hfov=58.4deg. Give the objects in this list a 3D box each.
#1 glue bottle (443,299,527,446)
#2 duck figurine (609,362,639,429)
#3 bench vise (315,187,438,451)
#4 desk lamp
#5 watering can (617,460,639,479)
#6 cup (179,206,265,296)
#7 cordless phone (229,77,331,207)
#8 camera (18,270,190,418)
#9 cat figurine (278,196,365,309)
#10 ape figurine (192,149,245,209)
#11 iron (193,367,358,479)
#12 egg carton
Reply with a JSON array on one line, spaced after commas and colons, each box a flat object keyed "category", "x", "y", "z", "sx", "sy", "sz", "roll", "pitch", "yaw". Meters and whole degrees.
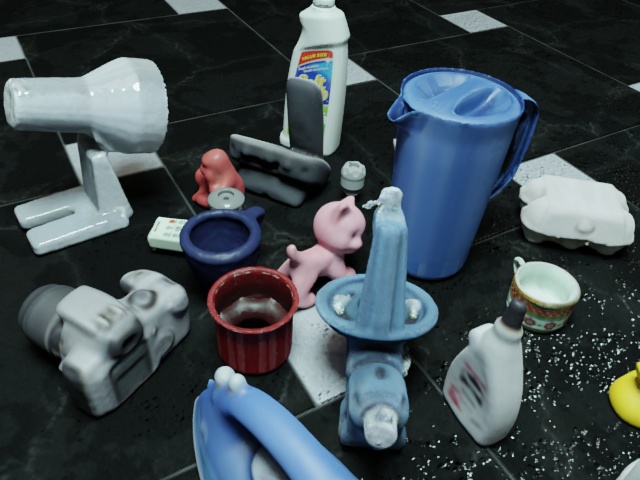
[{"category": "glue bottle", "x": 0.160, "y": 0.115, "z": 0.530, "sx": 0.037, "sy": 0.173, "sz": 0.078, "roll": -18, "pitch": 45, "yaw": -23}, {"category": "duck figurine", "x": 0.359, "y": 0.146, "z": 0.580, "sx": 0.104, "sy": 0.086, "sz": 0.077, "roll": 3, "pitch": 41, "yaw": -2}, {"category": "bench vise", "x": 0.067, "y": 0.076, "z": 0.531, "sx": 0.122, "sy": 0.220, "sz": 0.207, "roll": -8, "pitch": 42, "yaw": -14}, {"category": "desk lamp", "x": -0.292, "y": -0.114, "z": 0.722, "sx": 0.204, "sy": 0.214, "sz": 0.117, "roll": -24, "pitch": 48, "yaw": -29}, {"category": "watering can", "x": 0.258, "y": 0.214, "z": 0.409, "sx": 0.101, "sy": 0.194, "sz": 0.173, "roll": 9, "pitch": 41, "yaw": 6}, {"category": "cup", "x": -0.106, "y": 0.018, "z": 0.677, "sx": 0.091, "sy": 0.095, "sz": 0.118, "roll": 26, "pitch": 46, "yaw": 24}, {"category": "cordless phone", "x": -0.056, "y": -0.154, "z": 0.811, "sx": 0.147, "sy": 0.185, "sz": 0.094, "roll": 16, "pitch": 42, "yaw": 13}, {"category": "camera", "x": -0.228, "y": 0.081, "z": 0.589, "sx": 0.136, "sy": 0.101, "sz": 0.143, "roll": 23, "pitch": 44, "yaw": 20}, {"category": "cat figurine", "x": 0.006, "y": 0.002, "z": 0.688, "sx": 0.128, "sy": 0.118, "sz": 0.067, "roll": -29, "pitch": 51, "yaw": -33}, {"category": "ape figurine", "x": -0.143, "y": -0.086, "z": 0.796, "sx": 0.076, "sy": 0.092, "sz": 0.077, "roll": -3, "pitch": 41, "yaw": -9}, {"category": "iron", "x": -0.035, "y": 0.180, "z": 0.462, "sx": 0.119, "sy": 0.141, "sz": 0.257, "roll": -29, "pitch": 51, "yaw": -32}, {"category": "egg carton", "x": 0.355, "y": -0.035, "z": 0.799, "sx": 0.150, "sy": 0.069, "sz": 0.107, "roll": 9, "pitch": 41, "yaw": 5}]
